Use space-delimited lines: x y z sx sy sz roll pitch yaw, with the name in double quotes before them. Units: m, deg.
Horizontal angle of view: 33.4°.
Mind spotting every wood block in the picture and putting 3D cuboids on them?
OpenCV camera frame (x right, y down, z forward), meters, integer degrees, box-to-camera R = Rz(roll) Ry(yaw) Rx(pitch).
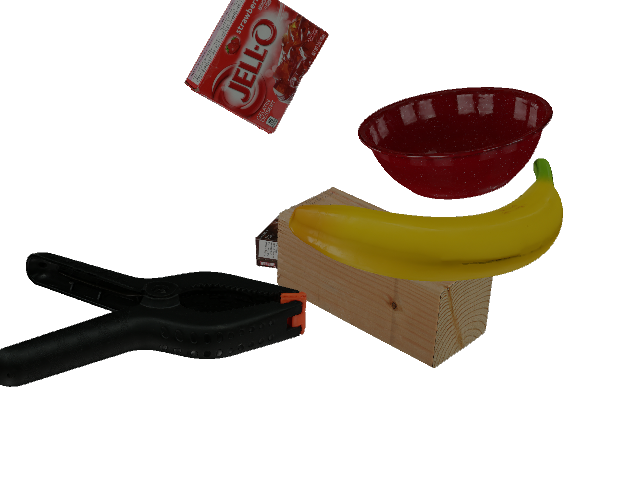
"wood block" 0.060 0.033 1.072 0.206 0.091 0.090 26 38 35

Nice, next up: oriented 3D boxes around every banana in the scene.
"banana" 0.077 -0.005 0.627 0.197 0.037 0.070 -11 44 -32

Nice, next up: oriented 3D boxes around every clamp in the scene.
"clamp" -0.117 0.046 0.741 0.209 0.036 0.165 -3 25 -13

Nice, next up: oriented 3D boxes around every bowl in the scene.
"bowl" 0.115 -0.078 0.897 0.162 0.055 0.162 -9 25 4

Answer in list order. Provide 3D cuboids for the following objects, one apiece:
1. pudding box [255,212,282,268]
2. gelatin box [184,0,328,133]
"pudding box" -0.019 0.002 1.269 0.090 0.039 0.113 8 22 14
"gelatin box" -0.047 -0.136 0.797 0.073 0.089 0.030 27 6 -32
